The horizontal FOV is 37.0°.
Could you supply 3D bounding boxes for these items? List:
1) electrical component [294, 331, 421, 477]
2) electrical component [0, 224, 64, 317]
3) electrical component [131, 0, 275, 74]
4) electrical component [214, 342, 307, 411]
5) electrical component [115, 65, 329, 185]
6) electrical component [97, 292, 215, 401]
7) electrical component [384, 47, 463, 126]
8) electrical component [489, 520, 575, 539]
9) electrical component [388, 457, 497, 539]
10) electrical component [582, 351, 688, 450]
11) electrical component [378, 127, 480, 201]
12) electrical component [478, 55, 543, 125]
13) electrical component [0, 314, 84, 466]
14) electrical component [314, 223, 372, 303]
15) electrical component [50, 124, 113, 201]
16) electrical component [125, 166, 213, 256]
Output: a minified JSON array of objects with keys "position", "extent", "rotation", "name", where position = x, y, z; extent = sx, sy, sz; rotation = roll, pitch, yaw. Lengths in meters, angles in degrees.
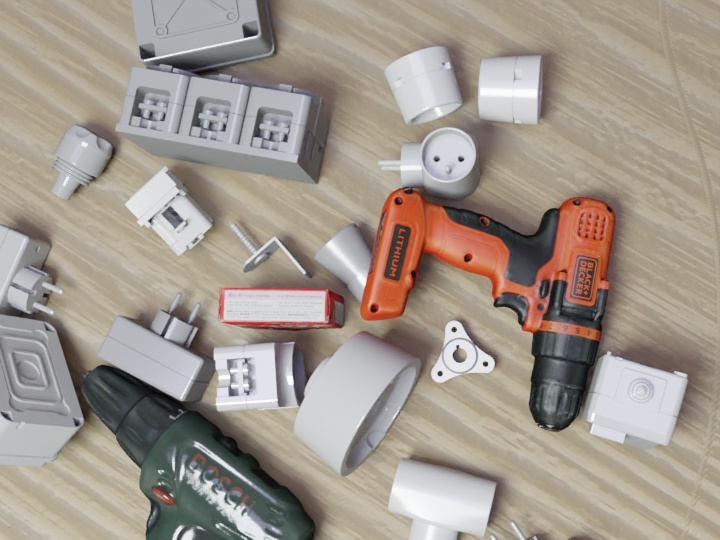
[{"position":[-0.008,0.098,0.832],"extent":[0.060,0.108,0.108],"rotation":[32,89,16],"name":"electrical component"},{"position":[-0.287,0.013,0.910],"extent":[0.076,0.047,0.083],"rotation":[23,87,10],"name":"electrical component"},{"position":[-0.136,-0.228,0.912],"extent":[0.109,0.056,0.108],"rotation":[-10,82,7],"name":"electrical component"},{"position":[-0.075,0.085,0.850],"extent":[0.056,0.089,0.050],"rotation":[-5,83,8],"name":"electrical component"},{"position":[-0.108,-0.121,0.879],"extent":[0.150,0.089,0.061],"rotation":[11,85,9],"name":"electrical component"},{"position":[-0.157,0.056,0.887],"extent":[0.083,0.047,0.075],"rotation":[26,87,10],"name":"electrical component"},{"position":[0.053,-0.149,0.878],"extent":[0.055,0.055,0.047],"rotation":[-20,85,5],"name":"electrical component"},{"position":[0.130,0.230,0.825],"extent":[0.083,0.047,0.075],"rotation":[-34,80,3],"name":"electrical component"},{"position":[0.060,0.195,0.840],"extent":[0.077,0.044,0.079],"rotation":[13,85,10],"name":"electrical component"},{"position":[0.203,0.100,0.804],"extent":[0.062,0.096,0.061],"rotation":[16,86,10],"name":"electrical component"},{"position":[0.055,-0.083,0.857],"extent":[0.079,0.077,0.043],"rotation":[1,83,9],"name":"electrical component"},{"position":[0.122,-0.145,0.867],"extent":[0.047,0.055,0.055],"rotation":[4,84,12],"name":"electrical component"},{"position":[-0.280,0.097,0.864],"extent":[0.057,0.078,0.113],"rotation":[-46,53,25],"name":"electrical component"},{"position":[0.000,0.000,0.874],"extent":[0.044,0.044,0.065],"rotation":[-41,85,2],"name":"electrical component"},{"position":[-0.242,-0.090,0.918],"extent":[0.043,0.043,0.062],"rotation":[29,89,10],"name":"electrical component"},{"position":[-0.156,-0.047,0.888],"extent":[0.042,0.081,0.063],"rotation":[-41,102,2],"name":"electrical component"}]
